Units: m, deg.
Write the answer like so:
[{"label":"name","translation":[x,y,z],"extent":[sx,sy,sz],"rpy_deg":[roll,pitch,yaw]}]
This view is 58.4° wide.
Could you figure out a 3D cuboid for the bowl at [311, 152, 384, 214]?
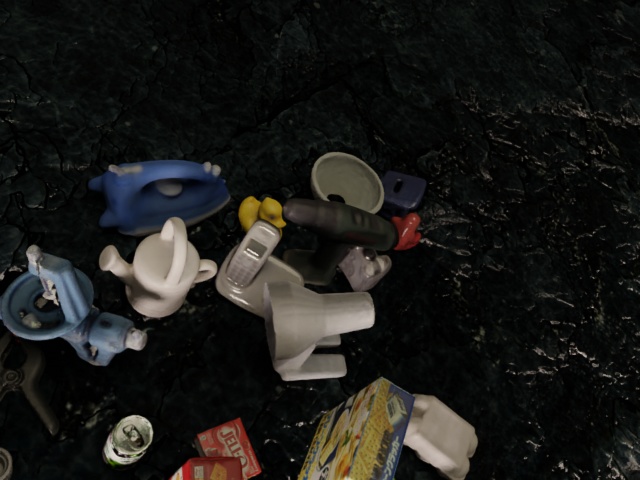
[{"label":"bowl","translation":[0.047,-0.100,1.215],"extent":[0.168,0.074,0.167],"rpy_deg":[14,55,-20]}]

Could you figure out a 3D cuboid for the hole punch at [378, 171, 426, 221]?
[{"label":"hole punch","translation":[0.170,-0.102,1.270],"extent":[0.101,0.091,0.109],"rpy_deg":[32,51,-5]}]

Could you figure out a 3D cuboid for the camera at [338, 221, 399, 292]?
[{"label":"camera","translation":[0.106,0.012,1.156],"extent":[0.137,0.100,0.143],"rpy_deg":[-16,68,-34]}]

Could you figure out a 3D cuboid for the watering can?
[{"label":"watering can","translation":[-0.247,0.040,0.893],"extent":[0.173,0.193,0.101],"rpy_deg":[-20,70,-35]}]

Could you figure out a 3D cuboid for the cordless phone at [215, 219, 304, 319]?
[{"label":"cordless phone","translation":[-0.087,0.049,0.977],"extent":[0.148,0.184,0.094],"rpy_deg":[28,51,-8]}]

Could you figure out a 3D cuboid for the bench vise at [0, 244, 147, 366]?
[{"label":"bench vise","translation":[-0.339,0.082,0.801],"extent":[0.208,0.219,0.121],"rpy_deg":[11,55,-21]}]

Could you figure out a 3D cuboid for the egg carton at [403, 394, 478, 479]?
[{"label":"egg carton","translation":[0.206,0.347,1.012],"extent":[0.150,0.069,0.107],"rpy_deg":[37,50,-1]}]

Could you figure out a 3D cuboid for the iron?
[{"label":"iron","translation":[-0.261,-0.098,1.009],"extent":[0.259,0.141,0.118],"rpy_deg":[-11,65,-32]}]

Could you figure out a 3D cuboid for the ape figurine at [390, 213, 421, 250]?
[{"label":"ape figurine","translation":[0.185,-0.024,1.227],"extent":[0.076,0.092,0.078],"rpy_deg":[-33,78,-38]}]

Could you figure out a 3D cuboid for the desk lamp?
[{"label":"desk lamp","translation":[-0.016,0.145,0.933],"extent":[0.204,0.213,0.118],"rpy_deg":[3,59,-26]}]

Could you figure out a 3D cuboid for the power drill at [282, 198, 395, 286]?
[{"label":"power drill","translation":[0.010,0.004,1.041],"extent":[0.230,0.208,0.075],"rpy_deg":[5,58,-25]}]

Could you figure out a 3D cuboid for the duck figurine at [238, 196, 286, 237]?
[{"label":"duck figurine","translation":[-0.105,-0.049,1.095],"extent":[0.078,0.086,0.104],"rpy_deg":[-32,78,-38]}]
